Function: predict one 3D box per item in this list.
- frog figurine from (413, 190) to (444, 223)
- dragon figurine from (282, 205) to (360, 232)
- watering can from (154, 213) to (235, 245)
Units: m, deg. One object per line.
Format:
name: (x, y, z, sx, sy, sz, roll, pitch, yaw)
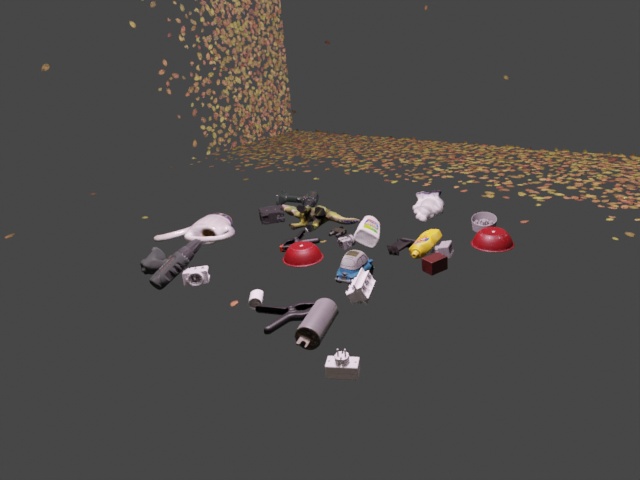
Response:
frog figurine: (0.482, -0.133, 2.299, 0.137, 0.163, 0.120, 8, -31, 9)
dragon figurine: (0.007, -0.118, 2.342, 0.411, 0.121, 0.245, 7, 16, 17)
watering can: (-0.527, -0.041, 2.248, 0.347, 0.102, 0.228, 0, 21, 13)
